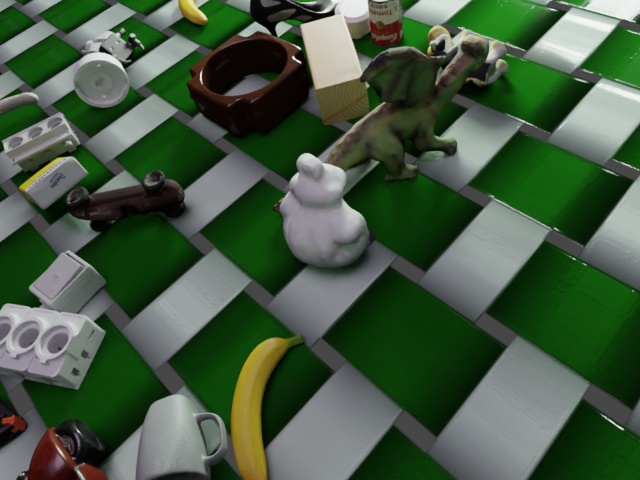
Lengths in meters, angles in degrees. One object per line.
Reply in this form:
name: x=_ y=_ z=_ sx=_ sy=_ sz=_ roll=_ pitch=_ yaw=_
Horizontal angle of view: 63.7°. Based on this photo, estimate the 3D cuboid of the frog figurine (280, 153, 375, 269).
frog figurine: x=0.002 y=-0.037 z=0.726 sx=0.139 sy=0.156 sz=0.124 roll=34 pitch=70 yaw=31

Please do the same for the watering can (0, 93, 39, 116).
watering can: x=-0.788 y=-0.239 z=1.089 sx=0.347 sy=0.102 sz=0.230 roll=0 pitch=55 yaw=12

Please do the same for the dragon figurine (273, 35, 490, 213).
dragon figurine: x=0.095 y=-0.191 z=0.776 sx=0.413 sy=0.237 sz=0.124 roll=-30 pitch=59 yaw=-12
